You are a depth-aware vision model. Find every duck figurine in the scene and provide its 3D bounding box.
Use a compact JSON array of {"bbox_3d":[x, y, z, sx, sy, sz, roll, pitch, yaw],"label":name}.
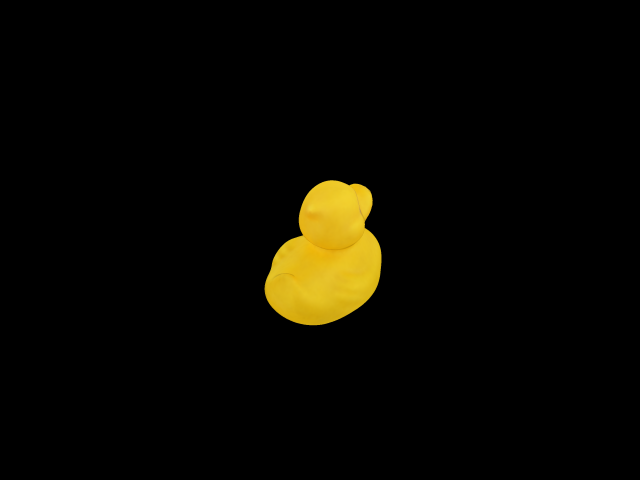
[{"bbox_3d":[0.004,0.001,0.400,0.077,0.086,0.105,27,49,27],"label":"duck figurine"}]
